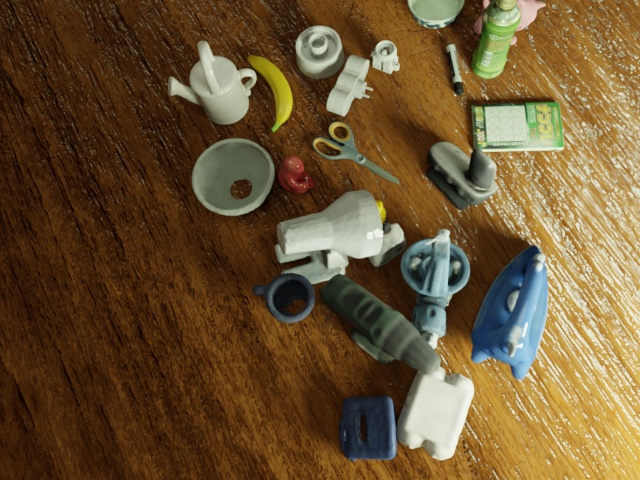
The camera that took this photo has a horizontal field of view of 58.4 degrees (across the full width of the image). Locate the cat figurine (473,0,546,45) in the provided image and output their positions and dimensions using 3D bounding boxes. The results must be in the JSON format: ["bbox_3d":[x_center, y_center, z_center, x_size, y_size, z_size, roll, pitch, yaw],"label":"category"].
[{"bbox_3d":[0.398,-0.478,1.204,0.127,0.118,0.067,21,76,12],"label":"cat figurine"}]

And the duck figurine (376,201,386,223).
[{"bbox_3d":[0.076,-0.057,1.117,0.104,0.086,0.077,-4,72,5],"label":"duck figurine"}]

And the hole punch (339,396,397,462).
[{"bbox_3d":[0.083,0.328,0.991,0.101,0.091,0.108,-4,72,4],"label":"hole punch"}]

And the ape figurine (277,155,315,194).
[{"bbox_3d":[-0.052,-0.138,1.152,0.076,0.092,0.078,1,72,6],"label":"ape figurine"}]

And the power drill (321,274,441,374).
[{"bbox_3d":[0.104,0.154,0.982,0.229,0.208,0.076,37,79,15],"label":"power drill"}]

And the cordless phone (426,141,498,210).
[{"bbox_3d":[0.272,-0.148,1.075,0.094,0.185,0.147,-43,73,-8],"label":"cordless phone"}]

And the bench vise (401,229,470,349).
[{"bbox_3d":[0.210,0.077,0.991,0.121,0.220,0.207,-12,71,2],"label":"bench vise"}]

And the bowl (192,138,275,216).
[{"bbox_3d":[-0.170,-0.118,1.166,0.167,0.075,0.167,-2,72,5],"label":"bowl"}]

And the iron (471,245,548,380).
[{"bbox_3d":[0.356,0.106,1.009,0.118,0.141,0.258,20,75,11],"label":"iron"}]

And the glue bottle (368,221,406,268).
[{"bbox_3d":[0.122,-0.001,1.049,0.078,0.173,0.037,-33,72,-5],"label":"glue bottle"}]

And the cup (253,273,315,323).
[{"bbox_3d":[-0.063,0.113,1.072,0.117,0.095,0.092,12,74,9],"label":"cup"}]

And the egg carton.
[{"bbox_3d":[0.200,0.298,1.001,0.107,0.069,0.150,19,75,11],"label":"egg carton"}]

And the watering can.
[{"bbox_3d":[-0.222,-0.323,1.174,0.173,0.194,0.101,-33,72,-5],"label":"watering can"}]

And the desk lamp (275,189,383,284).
[{"bbox_3d":[0.010,0.004,1.037,0.203,0.214,0.118,-17,71,0],"label":"desk lamp"}]
